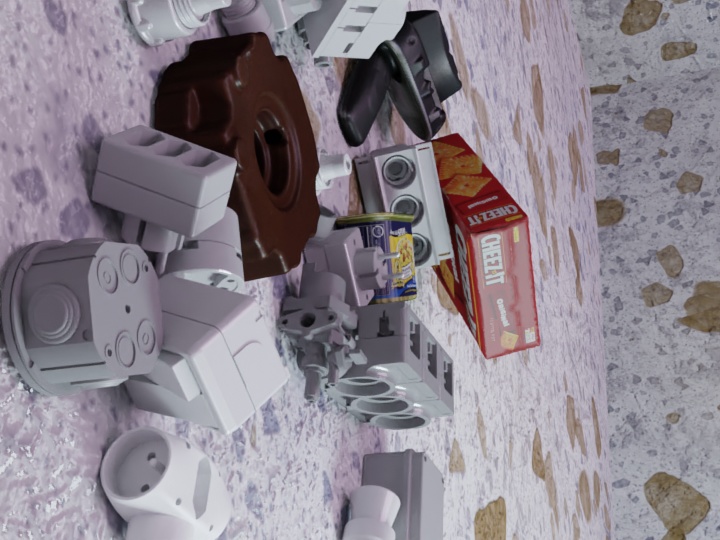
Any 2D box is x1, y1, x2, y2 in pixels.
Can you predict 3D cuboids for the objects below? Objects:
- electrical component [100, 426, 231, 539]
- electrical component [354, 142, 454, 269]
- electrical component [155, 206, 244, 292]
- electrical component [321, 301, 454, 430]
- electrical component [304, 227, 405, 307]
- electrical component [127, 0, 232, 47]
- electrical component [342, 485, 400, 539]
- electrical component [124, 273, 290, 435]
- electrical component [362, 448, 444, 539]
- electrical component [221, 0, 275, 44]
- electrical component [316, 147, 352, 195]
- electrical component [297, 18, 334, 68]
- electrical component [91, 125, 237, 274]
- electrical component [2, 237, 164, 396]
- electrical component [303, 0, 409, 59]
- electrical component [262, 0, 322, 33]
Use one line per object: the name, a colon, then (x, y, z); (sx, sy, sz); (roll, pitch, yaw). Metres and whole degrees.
electrical component: (-0.110, 0.139, 0.600); (0.077, 0.043, 0.079); (58, 30, -51)
electrical component: (0.044, -0.065, 1.103); (0.063, 0.079, 0.121); (-113, -170, -75)
electrical component: (-0.101, -0.012, 0.673); (0.055, 0.055, 0.047); (44, 38, -62)
electrical component: (0.020, 0.088, 0.933); (0.150, 0.089, 0.061); (50, 37, -58)
electrical component: (0.000, 0.000, 0.929); (0.047, 0.077, 0.065); (-52, 131, -65)
electrical component: (-0.113, -0.170, 0.683); (0.048, 0.062, 0.048); (-8, 90, -72)
electrical component: (0.009, 0.219, 0.921); (0.055, 0.045, 0.045); (-78, 153, -44)
electrical component: (-0.100, 0.047, 0.612); (0.061, 0.096, 0.061); (-43, 128, -34)
electrical component: (0.040, 0.229, 0.988); (0.078, 0.057, 0.113); (56, 32, -53)
electrical component: (-0.089, -0.195, 0.808); (0.035, 0.035, 0.061); (-79, 152, -44)
electrical component: (-0.039, -0.081, 0.870); (0.048, 0.062, 0.048); (-8, 90, -72)
electrical component: (-0.035, -0.213, 0.964); (0.043, 0.043, 0.062); (14, 71, -70)
electrical component: (-0.118, -0.035, 0.627); (0.047, 0.066, 0.076); (-48, 157, -67)
electrical component: (-0.140, 0.022, 0.546); (0.080, 0.051, 0.080); (-7, 90, -71)
electrical component: (-0.012, -0.266, 0.912); (0.089, 0.062, 0.150); (-46, -128, 56)
electrical component: (-0.055, -0.221, 0.853); (0.065, 0.077, 0.047); (-62, 140, -60)
